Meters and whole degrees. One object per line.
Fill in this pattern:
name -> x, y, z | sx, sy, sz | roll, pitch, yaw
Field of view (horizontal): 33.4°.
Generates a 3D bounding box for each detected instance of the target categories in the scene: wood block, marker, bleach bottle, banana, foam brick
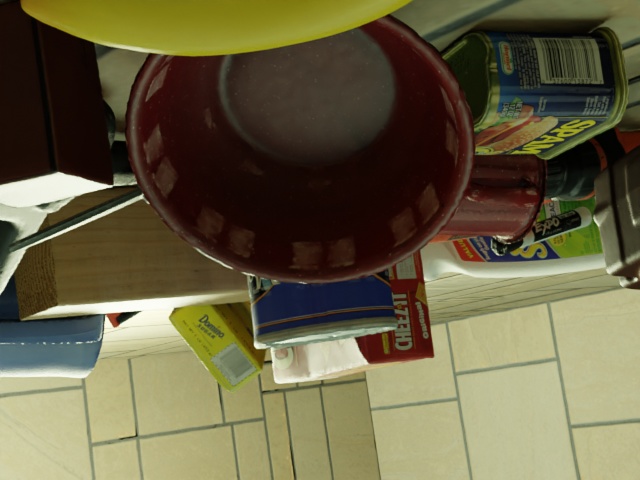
wood block -> -0.135, 0.009, 0.869 | 0.205, 0.090, 0.091 | -3, 170, -34
marker -> 0.196, -0.008, 0.948 | 0.120, 0.020, 0.020 | -16, 178, -36
bleach bottle -> 0.184, -0.001, 1.056 | 0.251, 0.102, 0.068 | -13, 178, 26
banana -> -0.018, -0.104, 0.409 | 0.198, 0.037, 0.069 | -14, 134, 21
foam brick -> -0.129, -0.058, 0.469 | 0.051, 0.078, 0.053 | -12, 171, 15

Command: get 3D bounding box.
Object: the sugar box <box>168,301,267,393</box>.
sugar box -> -0.091, 0.074, 1.033 | 0.048, 0.093, 0.176 | -35, -170, 10

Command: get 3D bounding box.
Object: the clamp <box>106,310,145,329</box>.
clamp -> -0.139, 0.030, 1.017 | 0.171, 0.039, 0.120 | -31, -179, -26

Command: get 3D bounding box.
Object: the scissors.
scissors -> -0.083, -0.042, 0.638 | 0.201, 0.016, 0.096 | -25, 175, -43

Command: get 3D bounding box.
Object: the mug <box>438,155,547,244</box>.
mug -> 0.103, -0.041, 0.735 | 0.081, 0.093, 0.117 | 1, -163, -23

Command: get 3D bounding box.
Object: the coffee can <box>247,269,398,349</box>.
coffee can -> -0.005, 0.001, 0.762 | 0.103, 0.140, 0.103 | -8, 172, -1

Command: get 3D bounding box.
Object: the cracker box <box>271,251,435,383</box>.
cracker box -> 0.014, 0.038, 0.955 | 0.072, 0.164, 0.214 | -2, 170, -24

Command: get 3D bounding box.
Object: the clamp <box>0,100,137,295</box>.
clamp -> -0.146, -0.041, 0.613 | 0.164, 0.036, 0.210 | -33, 166, -17

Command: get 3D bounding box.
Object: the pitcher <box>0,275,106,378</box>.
pitcher -> -0.310, 0.059, 0.909 | 0.242, 0.145, 0.149 | 1, 145, -32

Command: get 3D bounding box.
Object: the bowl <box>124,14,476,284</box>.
bowl -> -0.008, -0.056, 0.509 | 0.162, 0.055, 0.162 | 3, 129, 4

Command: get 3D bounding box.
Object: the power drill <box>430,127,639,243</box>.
power drill -> 0.162, -0.043, 0.876 | 0.184, 0.057, 0.188 | -7, 174, -42

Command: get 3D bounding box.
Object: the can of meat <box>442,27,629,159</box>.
can of meat -> 0.110, -0.082, 0.608 | 0.083, 0.057, 0.102 | -2, 170, -20
